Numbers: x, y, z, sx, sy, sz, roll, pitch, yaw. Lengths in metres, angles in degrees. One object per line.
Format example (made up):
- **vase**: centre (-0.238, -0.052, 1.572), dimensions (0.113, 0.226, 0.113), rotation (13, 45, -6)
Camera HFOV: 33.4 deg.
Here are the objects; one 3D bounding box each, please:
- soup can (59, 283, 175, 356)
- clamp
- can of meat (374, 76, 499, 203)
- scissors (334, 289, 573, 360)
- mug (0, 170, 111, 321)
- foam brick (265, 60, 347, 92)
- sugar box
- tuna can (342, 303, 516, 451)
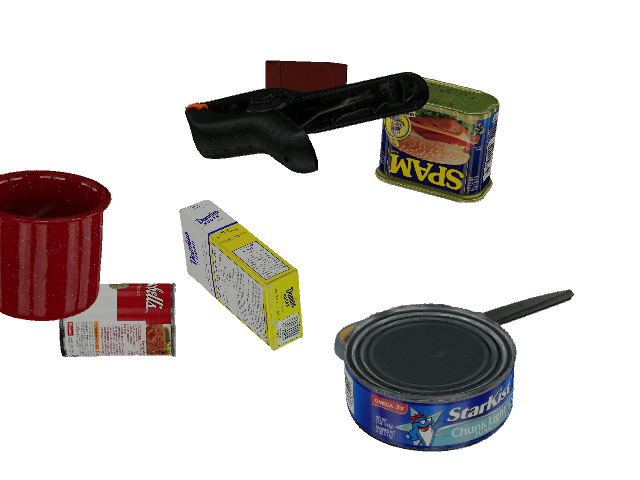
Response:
- **soup can**: centre (-0.184, 0.073, 0.978), dimensions (0.102, 0.068, 0.068), rotation (0, 0, -7)
- **clamp**: centre (-0.030, -0.071, 0.667), dimensions (0.172, 0.039, 0.120), rotation (-3, 18, 37)
- **can of meat**: centre (0.102, -0.089, 0.928), dimensions (0.102, 0.084, 0.057), rotation (17, 34, 22)
- **scissors**: centre (0.112, 0.073, 0.777), dimensions (0.201, 0.016, 0.096), rotation (-6, 31, -13)
- **mug**: centre (-0.207, 0.005, 0.750), dimensions (0.117, 0.081, 0.093), rotation (-6, 27, -29)
- **foam brick**: centre (-0.016, -0.166, 1.145), dimensions (0.078, 0.051, 0.053), rotation (-1, 12, -19)
- **sugar box**: centre (-0.087, 0.034, 1.154), dimensions (0.048, 0.093, 0.176), rotation (-23, 40, -26)
- **tuna can**: centre (0.054, 0.068, 0.535), dimensions (0.086, 0.034, 0.086), rotation (-2, 27, 1)
